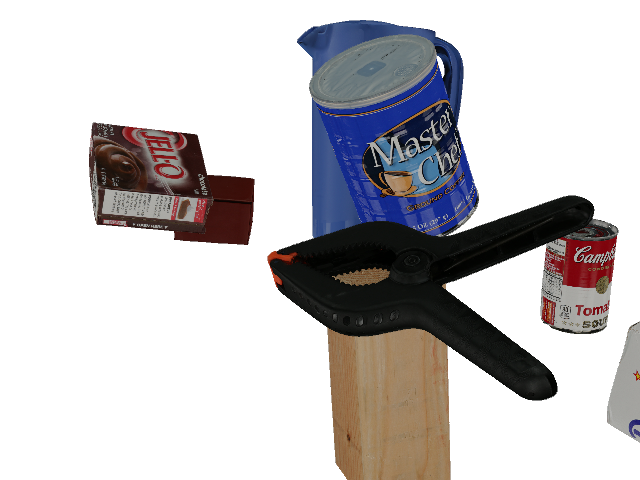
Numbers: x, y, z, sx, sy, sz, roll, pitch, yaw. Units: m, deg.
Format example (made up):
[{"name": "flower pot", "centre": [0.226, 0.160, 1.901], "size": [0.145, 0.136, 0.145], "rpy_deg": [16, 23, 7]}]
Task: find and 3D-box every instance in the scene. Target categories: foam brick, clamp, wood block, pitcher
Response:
[{"name": "foam brick", "centre": [-0.107, -0.032, 1.084], "size": [0.078, 0.051, 0.053], "rpy_deg": [4, 30, 0]}, {"name": "clamp", "centre": [0.070, 0.019, 0.686], "size": [0.210, 0.036, 0.164], "rpy_deg": [9, 44, 27]}, {"name": "wood block", "centre": [0.063, 0.127, 0.999], "size": [0.090, 0.206, 0.091], "rpy_deg": [-9, 19, -16]}, {"name": "pitcher", "centre": [0.061, -0.114, 1.160], "size": [0.149, 0.243, 0.144], "rpy_deg": [7, 9, 25]}]

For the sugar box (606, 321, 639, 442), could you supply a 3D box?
[{"name": "sugar box", "centre": [0.299, 0.134, 0.780], "size": [0.176, 0.093, 0.048], "rpy_deg": [28, 36, 36]}]

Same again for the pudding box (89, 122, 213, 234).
[{"name": "pudding box", "centre": [-0.139, -0.052, 0.862], "size": [0.090, 0.039, 0.113], "rpy_deg": [4, 34, -17]}]

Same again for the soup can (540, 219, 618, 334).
[{"name": "soup can", "centre": [0.258, 0.035, 1.070], "size": [0.068, 0.102, 0.068], "rpy_deg": [1, 18, -1]}]

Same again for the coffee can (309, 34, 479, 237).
[{"name": "coffee can", "centre": [0.061, -0.080, 0.863], "size": [0.103, 0.140, 0.103], "rpy_deg": [-16, 32, 10]}]
